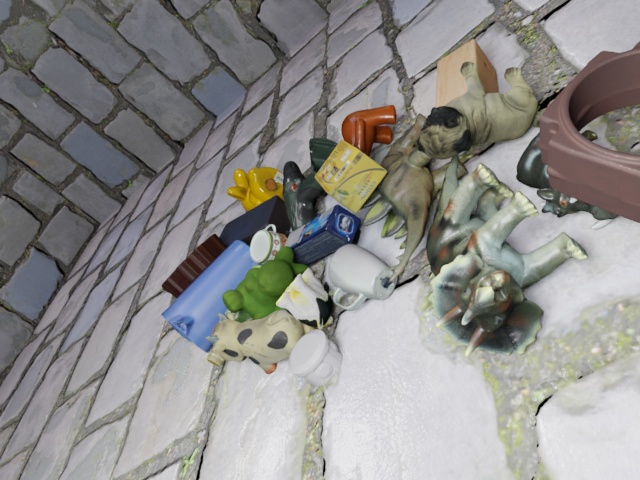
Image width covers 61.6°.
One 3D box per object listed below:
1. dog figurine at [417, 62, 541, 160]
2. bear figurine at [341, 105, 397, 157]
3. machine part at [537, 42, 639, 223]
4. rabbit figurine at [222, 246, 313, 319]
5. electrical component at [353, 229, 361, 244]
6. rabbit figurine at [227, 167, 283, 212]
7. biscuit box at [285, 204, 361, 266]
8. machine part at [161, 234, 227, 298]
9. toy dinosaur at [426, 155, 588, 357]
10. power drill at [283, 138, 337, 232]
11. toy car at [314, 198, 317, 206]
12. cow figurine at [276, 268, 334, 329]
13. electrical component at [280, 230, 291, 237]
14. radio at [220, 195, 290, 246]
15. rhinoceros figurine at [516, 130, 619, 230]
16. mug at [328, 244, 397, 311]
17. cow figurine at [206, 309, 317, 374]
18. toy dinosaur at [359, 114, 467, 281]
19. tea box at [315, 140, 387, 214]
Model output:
[{"bbox_3d":[0.256,-0.176,0.844,0.173,0.121,0.190,14,48,20],"label":"dog figurine"},{"bbox_3d":[0.105,-0.183,1.167,0.132,0.120,0.196,-3,65,-1],"label":"bear figurine"},{"bbox_3d":[0.367,-0.126,0.595,0.201,0.087,0.202,-45,49,-14],"label":"machine part"},{"bbox_3d":[-0.085,0.090,1.026,0.159,0.121,0.170,-40,-6,-31],"label":"rabbit figurine"},{"bbox_3d":[0.049,0.000,1.071,0.063,0.021,0.094,-25,34,38],"label":"electrical component"},{"bbox_3d":[-0.173,-0.121,1.468,0.173,0.162,0.122,-39,33,59],"label":"rabbit figurine"},{"bbox_3d":[-0.002,-0.003,1.056,0.203,0.063,0.059,-28,35,57],"label":"biscuit box"},{"bbox_3d":[-0.300,0.065,1.296,0.179,0.056,0.179,-44,5,4],"label":"machine part"},{"bbox_3d":[0.203,0.011,0.722,0.192,0.131,0.405,-46,17,13],"label":"toy dinosaur"},{"bbox_3d":[-0.029,-0.135,1.199,0.207,0.086,0.232,-46,43,47],"label":"power drill"},{"bbox_3d":[0.017,-0.155,1.309,0.202,0.053,0.089,-36,31,20],"label":"toy car"},{"bbox_3d":[-0.010,0.103,0.939,0.068,0.098,0.167,-51,-5,9],"label":"cow figurine"},{"bbox_3d":[-0.082,0.018,1.217,0.119,0.047,0.075,-6,48,54],"label":"electrical component"},{"bbox_3d":[-0.173,-0.017,1.381,0.230,0.073,0.131,-25,33,36],"label":"radio"},{"bbox_3d":[0.326,-0.083,0.705,0.112,0.073,0.190,-42,26,7],"label":"rhinoceros figurine"},{"bbox_3d":[0.068,0.066,0.886,0.109,0.080,0.107,-56,33,-11],"label":"mug"},{"bbox_3d":[-0.112,0.174,0.950,0.195,0.127,0.085,-23,32,36],"label":"cow figurine"},{"bbox_3d":[0.156,-0.094,0.957,0.198,0.105,0.472,-45,15,23],"label":"toy dinosaur"},{"bbox_3d":[0.053,-0.122,1.002,0.098,0.068,0.170,-53,16,10],"label":"tea box"}]
